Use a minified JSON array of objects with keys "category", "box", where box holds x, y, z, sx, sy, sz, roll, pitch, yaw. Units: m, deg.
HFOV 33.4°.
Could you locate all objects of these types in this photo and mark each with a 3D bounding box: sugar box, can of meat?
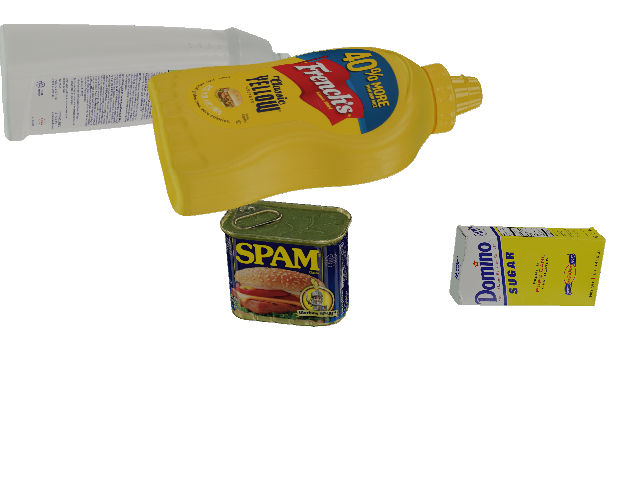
[{"category":"sugar box","box":[0.251,0.032,1.300,0.176,0.093,0.048,-1,21,-10]},{"category":"can of meat","box":[-0.026,0.019,0.861,0.102,0.084,0.057,6,30,13]}]

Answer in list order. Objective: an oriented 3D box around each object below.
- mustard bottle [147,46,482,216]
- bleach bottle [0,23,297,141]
[{"category":"mustard bottle","box":[0.001,-0.071,0.619,0.191,0.058,0.096,-10,45,-10]},{"category":"bleach bottle","box":[-0.142,-0.137,0.912,0.250,0.068,0.103,-3,-31,-16]}]
